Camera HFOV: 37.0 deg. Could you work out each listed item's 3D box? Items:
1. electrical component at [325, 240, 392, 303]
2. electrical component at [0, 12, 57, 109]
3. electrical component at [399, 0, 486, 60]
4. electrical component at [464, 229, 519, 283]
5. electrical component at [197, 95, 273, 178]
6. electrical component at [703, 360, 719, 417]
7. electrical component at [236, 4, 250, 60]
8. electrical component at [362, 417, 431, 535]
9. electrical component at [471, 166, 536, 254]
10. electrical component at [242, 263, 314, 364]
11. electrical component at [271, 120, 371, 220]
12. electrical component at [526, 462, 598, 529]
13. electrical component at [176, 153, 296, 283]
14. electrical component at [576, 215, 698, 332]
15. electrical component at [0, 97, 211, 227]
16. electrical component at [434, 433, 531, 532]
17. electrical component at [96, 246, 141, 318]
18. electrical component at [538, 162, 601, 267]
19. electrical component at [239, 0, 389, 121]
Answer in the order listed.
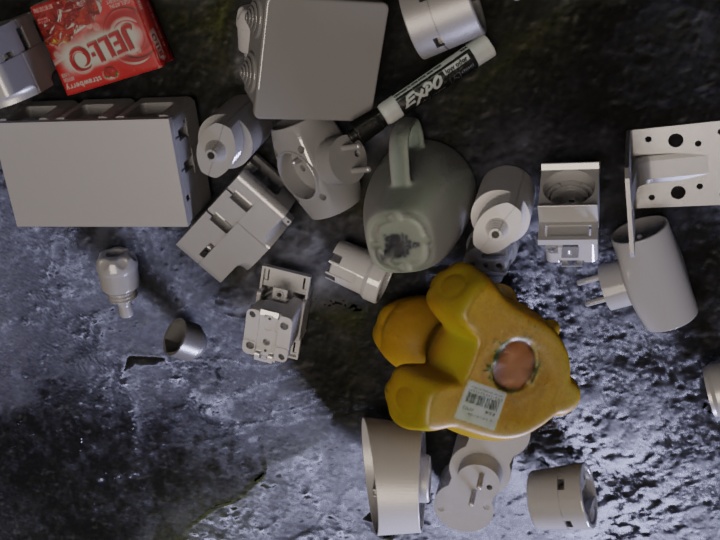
[{"bbox_3d":[0.000,0.000,0.864,0.046,0.040,0.040,24,120,9],"label":"electrical component"},{"bbox_3d":[-0.272,-0.158,0.825,0.050,0.089,0.055,-12,112,20],"label":"electrical component"},{"bbox_3d":[0.058,-0.180,0.749,0.047,0.055,0.055,-16,111,17],"label":"electrical component"},{"bbox_3d":[0.099,-0.012,0.826,0.040,0.046,0.040,6,116,13],"label":"electrical component"},{"bbox_3d":[-0.099,-0.100,0.814,0.043,0.081,0.043,6,117,12],"label":"electrical component"},{"bbox_3d":[0.297,0.088,0.826,0.055,0.045,0.045,-15,111,21],"label":"electrical component"},{"bbox_3d":[-0.074,-0.166,0.801,0.035,0.035,0.061,6,120,11],"label":"electrical component"},{"bbox_3d":[0.028,0.175,0.913,0.064,0.099,0.099,1,116,7],"label":"electrical component"},{"bbox_3d":[0.104,-0.042,0.790,0.043,0.081,0.043,6,117,12],"label":"electrical component"},{"bbox_3d":[-0.068,0.041,0.887,0.042,0.063,0.081,13,117,6],"label":"electrical component"},{"bbox_3d":[-0.022,-0.082,0.814,0.079,0.044,0.077,0,121,50],"label":"electrical component"},{"bbox_3d":[0.170,0.192,0.907,0.047,0.055,0.055,-11,113,23],"label":"electrical component"},{"bbox_3d":[-0.094,-0.039,0.860,0.056,0.050,0.089,42,117,-10],"label":"electrical component"},{"bbox_3d":[0.205,0.008,0.811,0.079,0.043,0.077,-17,110,22],"label":"electrical component"},{"bbox_3d":[-0.202,-0.087,0.859,0.150,0.061,0.089,1,116,14],"label":"electrical component"},{"bbox_3d":[0.101,0.167,0.900,0.052,0.073,0.138,21,119,4],"label":"electrical component"},{"bbox_3d":[-0.206,0.013,0.926,0.035,0.035,0.061,3,119,13],"label":"electrical component"},{"bbox_3d":[0.154,-0.040,0.786,0.042,0.081,0.063,1,138,15],"label":"electrical component"},{"bbox_3d":[-0.034,-0.157,0.769,0.100,0.048,0.099,-2,121,-20],"label":"electrical component"}]
